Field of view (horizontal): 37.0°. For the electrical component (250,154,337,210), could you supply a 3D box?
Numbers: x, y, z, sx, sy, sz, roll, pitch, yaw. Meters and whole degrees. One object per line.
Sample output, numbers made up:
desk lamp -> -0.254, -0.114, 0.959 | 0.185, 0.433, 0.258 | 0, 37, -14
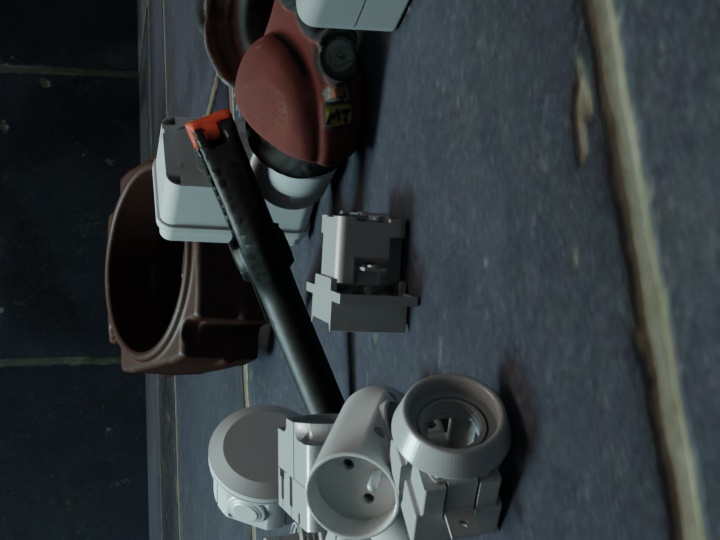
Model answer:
electrical component -> -0.041, -0.074, 0.715 | 0.047, 0.055, 0.055 | 133, 135, -64

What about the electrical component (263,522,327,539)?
electrical component -> -0.026, 0.166, 0.642 | 0.043, 0.062, 0.043 | 180, 90, -75

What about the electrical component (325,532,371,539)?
electrical component -> 0.009, 0.172, 0.542 | 0.077, 0.044, 0.079 | -133, 45, -69

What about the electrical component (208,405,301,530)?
electrical component -> -0.068, 0.141, 0.768 | 0.051, 0.080, 0.080 | 97, 164, -45

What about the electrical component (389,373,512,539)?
electrical component -> 0.036, 0.076, 0.442 | 0.066, 0.048, 0.055 | -106, 14, -46

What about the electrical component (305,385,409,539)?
electrical component -> 0.013, 0.105, 0.514 | 0.079, 0.044, 0.077 | 60, -162, -9

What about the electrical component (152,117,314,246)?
electrical component -> -0.093, -0.064, 0.793 | 0.057, 0.113, 0.078 | 110, 156, -44

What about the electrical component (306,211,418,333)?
electrical component -> 0.000, 0.000, 0.582 | 0.081, 0.042, 0.063 | -164, 76, -74

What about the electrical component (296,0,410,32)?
electrical component -> -0.002, -0.168, 0.555 | 0.095, 0.059, 0.053 | 124, 143, -65

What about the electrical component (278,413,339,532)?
electrical component -> -0.016, 0.114, 0.626 | 0.089, 0.050, 0.055 | 174, 96, -75
